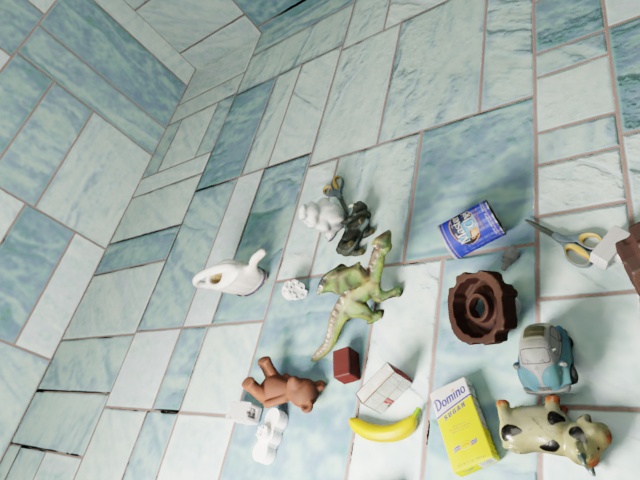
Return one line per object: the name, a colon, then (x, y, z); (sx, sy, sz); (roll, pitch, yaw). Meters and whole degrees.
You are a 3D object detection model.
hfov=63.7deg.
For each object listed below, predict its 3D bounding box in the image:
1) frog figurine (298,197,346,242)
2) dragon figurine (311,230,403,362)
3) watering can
frog figurine: (0.005, -0.085, 1.679); (0.121, 0.157, 0.141); (-19, 47, 32)
dragon figurine: (0.069, 0.145, 1.369); (0.411, 0.239, 0.124); (-48, 43, -2)
watering can: (-0.261, 0.112, 1.720); (0.345, 0.222, 0.106); (-21, 66, 29)
